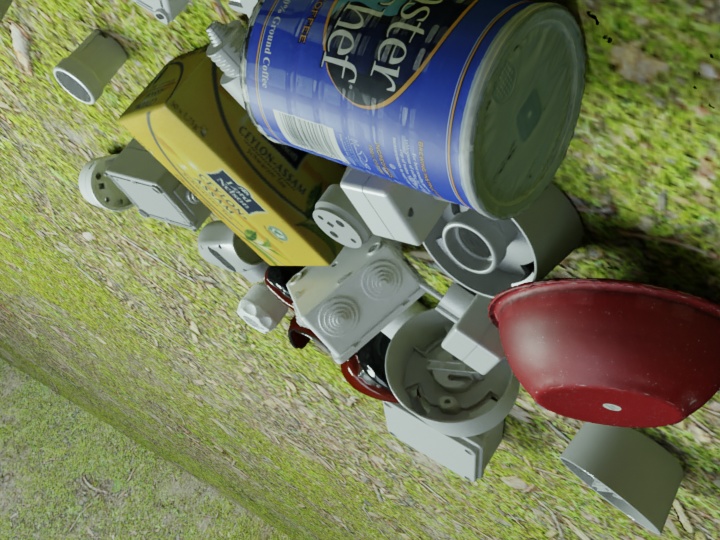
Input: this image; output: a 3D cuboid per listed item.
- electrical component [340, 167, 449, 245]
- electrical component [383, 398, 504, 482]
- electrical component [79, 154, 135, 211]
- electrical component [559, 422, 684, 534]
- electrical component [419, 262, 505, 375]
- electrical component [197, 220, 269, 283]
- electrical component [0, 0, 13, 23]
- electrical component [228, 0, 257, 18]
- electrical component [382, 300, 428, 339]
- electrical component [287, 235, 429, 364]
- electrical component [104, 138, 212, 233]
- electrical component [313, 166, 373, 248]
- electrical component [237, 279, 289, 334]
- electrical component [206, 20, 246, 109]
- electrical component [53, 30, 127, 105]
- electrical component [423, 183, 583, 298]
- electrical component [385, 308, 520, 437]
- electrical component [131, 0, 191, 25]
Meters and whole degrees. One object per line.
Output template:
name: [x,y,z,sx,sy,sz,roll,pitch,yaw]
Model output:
electrical component: [0.046,-0.059,0.609,0.076,0.083,0.047,16,153,42]
electrical component: [0.083,0.147,1.055,0.109,0.056,0.108,28,159,18]
electrical component: [-0.246,-0.086,1.058,0.055,0.055,0.047,46,161,-27]
electrical component: [0.214,0.169,0.886,0.099,0.064,0.099,31,160,13]
electrical component: [0.079,0.023,0.768,0.077,0.065,0.047,34,160,4]
electrical component: [-0.104,-0.014,1.007,0.079,0.043,0.077,44,158,-25]
electrical component: [-0.271,-0.215,0.803,0.045,0.055,0.045,31,160,13]
electrical component: [-0.050,-0.157,0.593,0.076,0.047,0.083,22,156,33]
electrical component: [0.046,0.049,0.916,0.078,0.040,0.040,39,160,-13]
electrical component: [-0.005,0.012,0.810,0.048,0.100,0.099,48,-177,-21]
electrical component: [-0.159,-0.079,0.923,0.096,0.061,0.061,16,153,42]
electrical component: [-0.001,-0.049,0.747,0.045,0.055,0.045,31,160,13]
electrical component: [-0.087,0.027,1.048,0.043,0.062,0.043,31,160,13]
electrical component: [-0.068,-0.128,0.693,0.081,0.043,0.043,45,158,-25]
electrical component: [-0.211,-0.160,0.845,0.040,0.046,0.040,31,160,13]
electrical component: [0.086,-0.031,0.674,0.099,0.064,0.099,30,146,23]
electrical component: [0.077,0.082,0.861,0.099,0.099,0.064,22,162,32]
electrical component: [-0.117,-0.191,0.604,0.062,0.061,0.096,31,160,11]
